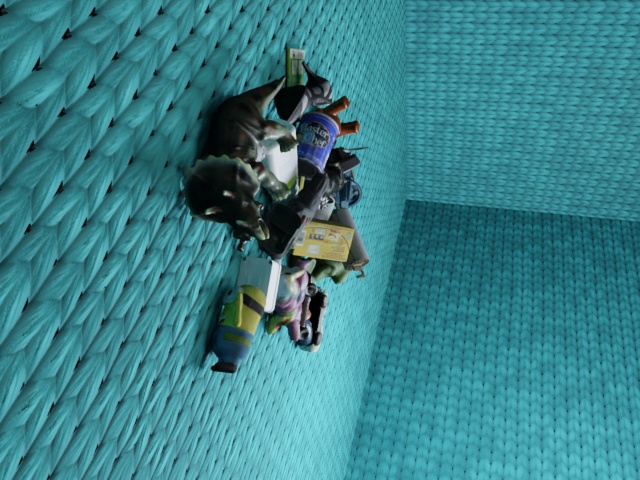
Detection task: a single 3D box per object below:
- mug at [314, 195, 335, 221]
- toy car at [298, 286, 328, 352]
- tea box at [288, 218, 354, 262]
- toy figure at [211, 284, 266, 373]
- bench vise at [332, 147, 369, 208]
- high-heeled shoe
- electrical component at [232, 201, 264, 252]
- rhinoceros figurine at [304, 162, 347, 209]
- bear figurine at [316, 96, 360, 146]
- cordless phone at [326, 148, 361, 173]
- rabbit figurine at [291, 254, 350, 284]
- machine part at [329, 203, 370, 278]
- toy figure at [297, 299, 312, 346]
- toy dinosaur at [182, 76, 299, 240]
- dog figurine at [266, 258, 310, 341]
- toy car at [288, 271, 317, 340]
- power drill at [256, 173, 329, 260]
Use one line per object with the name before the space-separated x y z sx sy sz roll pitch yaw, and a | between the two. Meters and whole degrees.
mug | -0.016 -0.091 1.503 0.107 0.109 0.081 -55 -163 -25
toy car | -0.023 0.242 1.655 0.056 0.074 0.201 35 63 -69
tea box | -0.003 -0.004 1.427 0.169 0.068 0.098 11 100 -32
toy figure | -0.165 0.176 1.074 0.089 0.082 0.180 29 61 -41
bench vise | 0.079 -0.175 1.745 0.241 0.129 0.223 -86 -177 -48
high-heeled shoe | -0.030 -0.316 1.284 0.145 0.086 0.249 54 41 -42
electrical component | -0.149 -0.035 1.117 0.078 0.045 0.102 77 25 -49
rhinoceros figurine | 0.001 -0.139 1.439 0.190 0.073 0.112 -40 117 -48
bear figurine | 0.024 -0.303 1.502 0.120 0.132 0.196 62 26 -25
cordless phone | 0.033 -0.174 1.602 0.147 0.088 0.184 9 -102 64
rabbit figurine | -0.018 0.094 1.520 0.170 0.121 0.158 -47 137 -23
machine part | 0.078 -0.002 1.527 0.079 0.079 0.243 55 12 -68
toy figure | -0.055 0.235 1.572 0.064 0.058 0.154 -63 151 -65
toy dinosaur | -0.141 -0.171 0.960 0.192 0.131 0.405 34 49 -52
dog figurine | -0.092 0.151 1.306 0.191 0.109 0.219 -45 142 -68
toy car | -0.057 0.174 1.444 0.089 0.053 0.202 46 -48 52
power drill | -0.064 -0.052 1.199 0.232 0.086 0.207 -55 -177 13
